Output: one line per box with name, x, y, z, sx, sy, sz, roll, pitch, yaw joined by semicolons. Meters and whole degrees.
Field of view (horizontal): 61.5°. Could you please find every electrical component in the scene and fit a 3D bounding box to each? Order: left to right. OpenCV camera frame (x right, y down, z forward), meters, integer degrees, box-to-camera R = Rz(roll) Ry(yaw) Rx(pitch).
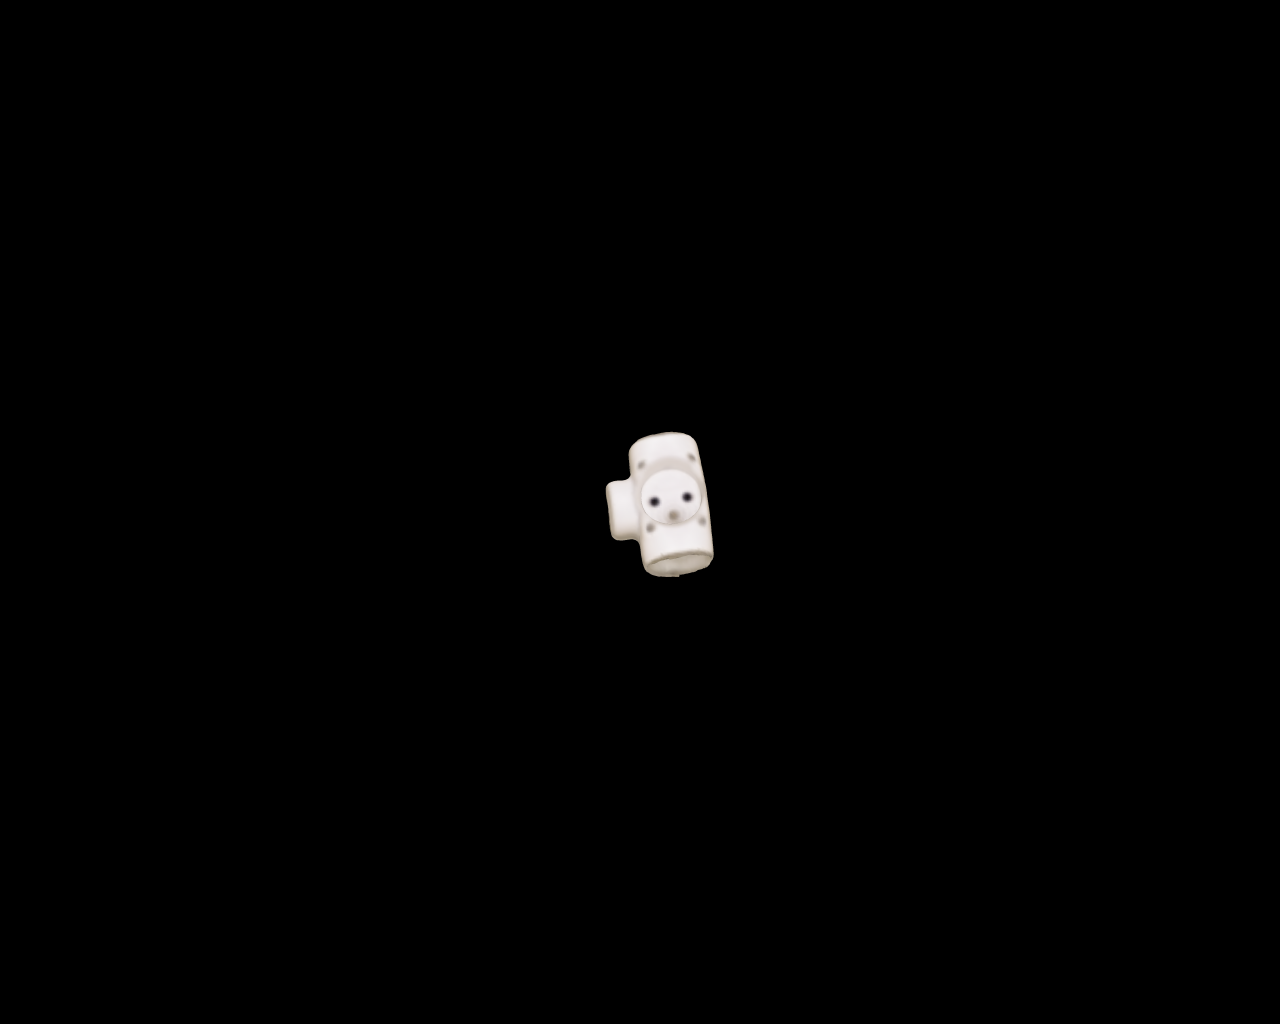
electrical component;0.001;-0.003;0.650;0.079;0.077;0.044;-7;-19;-2
